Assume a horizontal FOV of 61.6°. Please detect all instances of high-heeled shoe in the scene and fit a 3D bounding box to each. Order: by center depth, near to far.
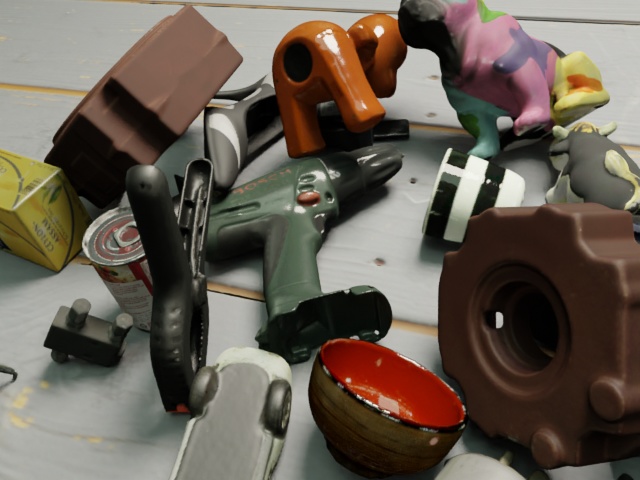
[{"bbox_3d":[-0.057,-0.124,0.608,0.145,0.086,0.249,-1,41,-10],"label":"high-heeled shoe"}]

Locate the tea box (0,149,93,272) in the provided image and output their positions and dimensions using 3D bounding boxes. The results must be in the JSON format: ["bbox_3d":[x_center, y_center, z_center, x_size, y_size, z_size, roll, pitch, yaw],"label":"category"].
[{"bbox_3d":[-0.335,-0.041,0.568,0.170,0.098,0.068,15,52,22],"label":"tea box"}]

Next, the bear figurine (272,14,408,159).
[{"bbox_3d":[0.040,-0.176,0.581,0.120,0.132,0.196,-18,4,39],"label":"bear figurine"}]

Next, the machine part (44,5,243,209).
[{"bbox_3d":[-0.190,-0.143,0.577,0.201,0.087,0.201,-21,32,48],"label":"machine part"}]

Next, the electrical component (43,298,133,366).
[{"bbox_3d":[-0.198,0.084,0.460,0.063,0.094,0.021,26,41,-20],"label":"electrical component"}]

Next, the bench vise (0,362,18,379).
[{"bbox_3d":[-0.288,0.172,0.344,0.241,0.128,0.223,8,56,37],"label":"bench vise"}]

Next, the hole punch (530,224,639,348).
[{"bbox_3d":[0.235,0.032,0.420,0.142,0.115,0.092,27,49,28],"label":"hole punch"}]

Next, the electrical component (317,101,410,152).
[{"bbox_3d":[0.046,-0.141,0.640,0.119,0.047,0.075,0,49,10],"label":"electrical component"}]

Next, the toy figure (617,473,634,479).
[{"bbox_3d":[0.240,0.206,0.283,0.180,0.089,0.082,28,88,40],"label":"toy figure"}]

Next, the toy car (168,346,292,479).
[{"bbox_3d":[-0.069,0.168,0.375,0.074,0.056,0.202,8,51,7],"label":"toy car"}]

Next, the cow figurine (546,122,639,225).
[{"bbox_3d":[0.257,-0.065,0.509,0.068,0.098,0.167,-8,48,9],"label":"cow figurine"}]

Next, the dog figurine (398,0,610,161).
[{"bbox_3d":[0.180,-0.204,0.562,0.191,0.108,0.219,-22,86,-24],"label":"dog figurine"}]

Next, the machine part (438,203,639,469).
[{"bbox_3d":[0.147,0.057,0.360,0.056,0.179,0.179,1,44,-25],"label":"machine part"}]

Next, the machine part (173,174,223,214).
[{"bbox_3d":[-0.154,-0.028,0.568,0.084,0.039,0.139,38,51,23],"label":"machine part"}]

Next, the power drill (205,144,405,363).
[{"bbox_3d":[-0.001,-0.002,0.500,0.232,0.085,0.207,-16,52,-4],"label":"power drill"}]

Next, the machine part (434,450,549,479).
[{"bbox_3d":[0.059,0.200,0.288,0.079,0.079,0.243,31,45,30],"label":"machine part"}]
